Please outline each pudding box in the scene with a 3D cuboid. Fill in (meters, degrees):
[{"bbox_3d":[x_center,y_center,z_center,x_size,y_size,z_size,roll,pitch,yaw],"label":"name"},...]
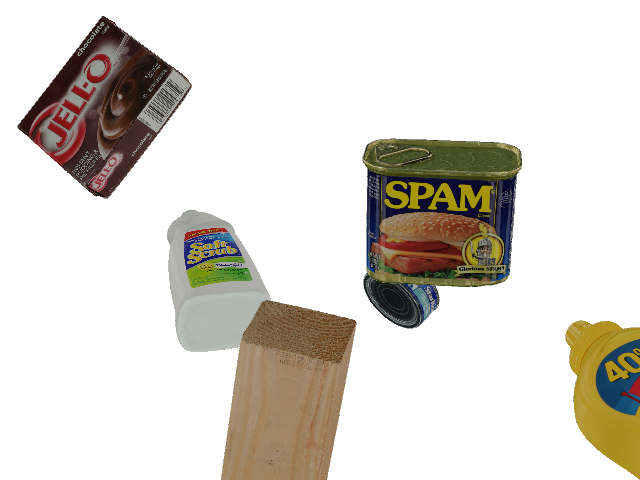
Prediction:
[{"bbox_3d":[-0.165,-0.102,0.818,0.090,0.113,0.039,38,-1,28],"label":"pudding box"}]

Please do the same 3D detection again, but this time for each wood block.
[{"bbox_3d":[-0.033,0.171,0.968,0.090,0.206,0.090,12,23,6],"label":"wood block"}]

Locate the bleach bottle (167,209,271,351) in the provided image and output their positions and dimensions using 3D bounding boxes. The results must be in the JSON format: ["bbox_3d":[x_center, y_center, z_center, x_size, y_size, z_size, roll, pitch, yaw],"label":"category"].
[{"bbox_3d":[-0.128,0.029,1.171,0.102,0.068,0.251,-5,26,-16],"label":"bleach bottle"}]

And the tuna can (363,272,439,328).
[{"bbox_3d":[0.091,0.058,1.212,0.033,0.086,0.086,-43,24,-28],"label":"tuna can"}]

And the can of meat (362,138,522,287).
[{"bbox_3d":[0.079,-0.018,0.707,0.102,0.084,0.057,3,25,7],"label":"can of meat"}]

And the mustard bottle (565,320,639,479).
[{"bbox_3d":[0.202,0.100,0.610,0.096,0.058,0.192,-17,32,-17],"label":"mustard bottle"}]
